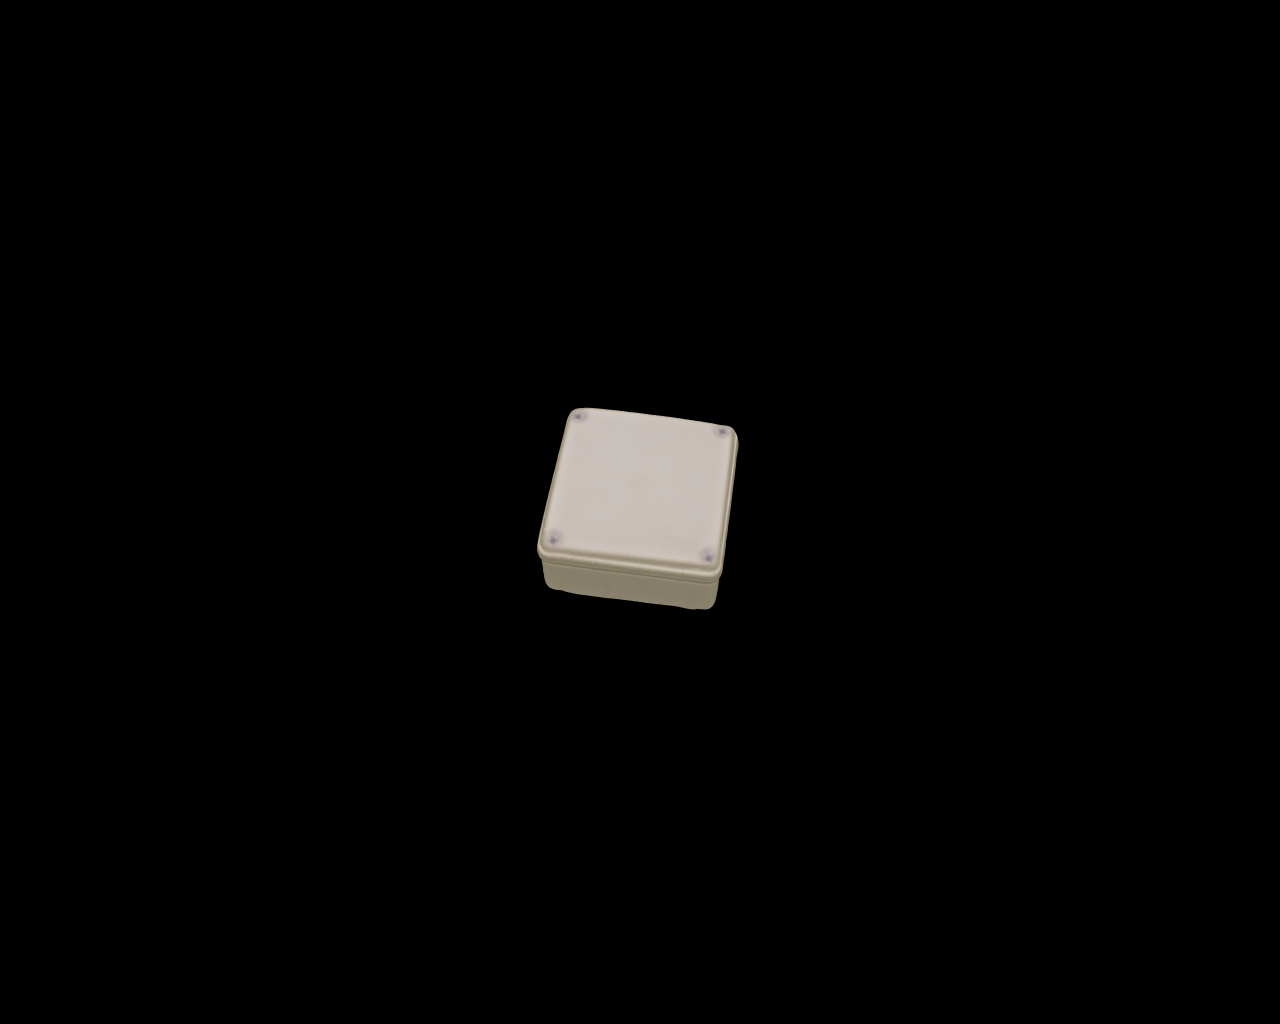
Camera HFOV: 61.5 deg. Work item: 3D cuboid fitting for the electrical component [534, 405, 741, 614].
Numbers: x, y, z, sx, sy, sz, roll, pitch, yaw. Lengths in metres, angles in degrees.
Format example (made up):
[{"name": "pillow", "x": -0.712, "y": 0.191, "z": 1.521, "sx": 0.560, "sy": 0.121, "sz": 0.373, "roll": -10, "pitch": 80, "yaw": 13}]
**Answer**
[{"name": "electrical component", "x": 0.001, "y": -0.003, "z": 0.650, "sx": 0.109, "sy": 0.109, "sz": 0.056, "roll": 7, "pitch": -32, "yaw": 5}]
